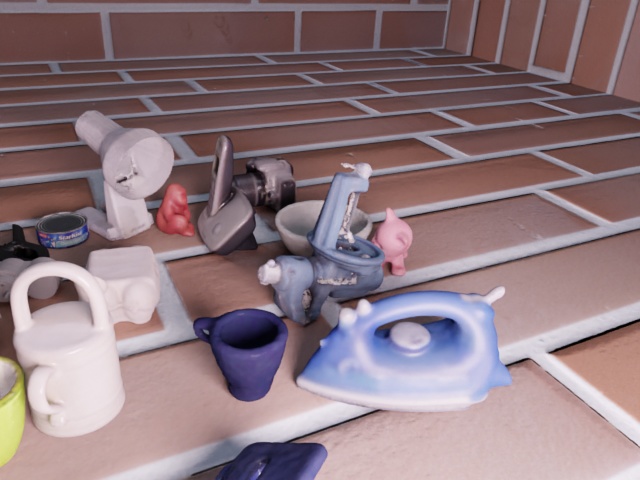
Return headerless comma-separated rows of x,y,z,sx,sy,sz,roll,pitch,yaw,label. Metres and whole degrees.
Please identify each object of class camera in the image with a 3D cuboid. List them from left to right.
-0.130,-0.120,1.171,0.137,0.101,0.142,-10,30,-24,camera

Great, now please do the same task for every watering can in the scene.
-0.277,0.104,0.625,0.101,0.194,0.172,-9,30,-22,watering can

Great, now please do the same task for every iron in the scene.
0.101,0.119,0.693,0.258,0.141,0.118,-1,28,-8,iron

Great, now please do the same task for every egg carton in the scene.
-0.288,0.064,0.836,0.107,0.069,0.150,-6,29,-16,egg carton

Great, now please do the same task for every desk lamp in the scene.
-0.356,-0.112,1.010,0.202,0.214,0.118,21,33,31,desk lamp

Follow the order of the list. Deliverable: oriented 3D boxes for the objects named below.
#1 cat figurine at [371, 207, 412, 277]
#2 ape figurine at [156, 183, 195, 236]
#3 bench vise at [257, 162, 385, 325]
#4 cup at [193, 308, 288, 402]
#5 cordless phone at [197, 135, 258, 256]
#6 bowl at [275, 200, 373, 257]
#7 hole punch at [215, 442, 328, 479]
0.120,-0.005,0.957,0.067,0.118,0.128,5,28,4,cat figurine
-0.263,-0.059,1.050,0.076,0.092,0.078,8,28,9,ape figurine
0.017,0.007,0.814,0.121,0.220,0.208,22,33,32,bench vise
-0.097,0.140,0.682,0.117,0.095,0.092,11,29,15,cup
-0.164,-0.079,0.998,0.094,0.185,0.147,-10,30,-23,cordless phone
0.004,-0.004,0.991,0.167,0.075,0.167,2,28,-1,bowl
-0.053,0.232,0.515,0.100,0.091,0.109,14,30,20,hole punch
